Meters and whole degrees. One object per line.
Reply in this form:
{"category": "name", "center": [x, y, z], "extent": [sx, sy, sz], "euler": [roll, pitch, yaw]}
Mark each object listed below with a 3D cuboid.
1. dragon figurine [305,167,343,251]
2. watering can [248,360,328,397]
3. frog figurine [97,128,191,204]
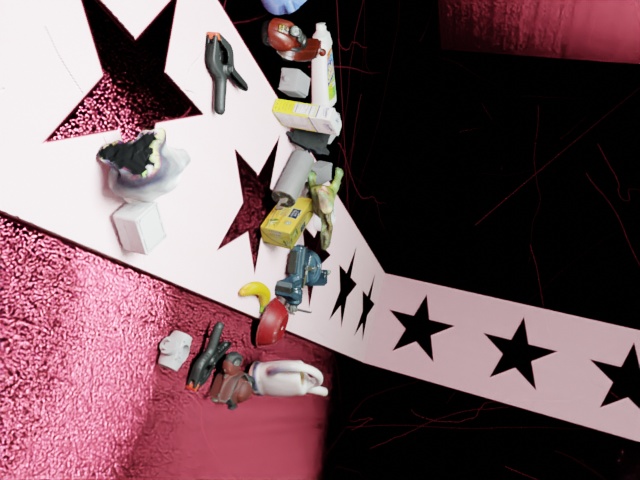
{"category": "dragon figurine", "center": [0.005, -0.082, 1.637], "extent": [0.402, 0.122, 0.247], "euler": [95, -3, -66]}
{"category": "watering can", "center": [-0.096, 0.447, 1.618], "extent": [0.340, 0.224, 0.106], "euler": [70, 19, -58]}
{"category": "frog figurine", "center": [-0.290, -0.114, 0.906], "extent": [0.138, 0.124, 0.157], "euler": [-40, 162, -7]}
